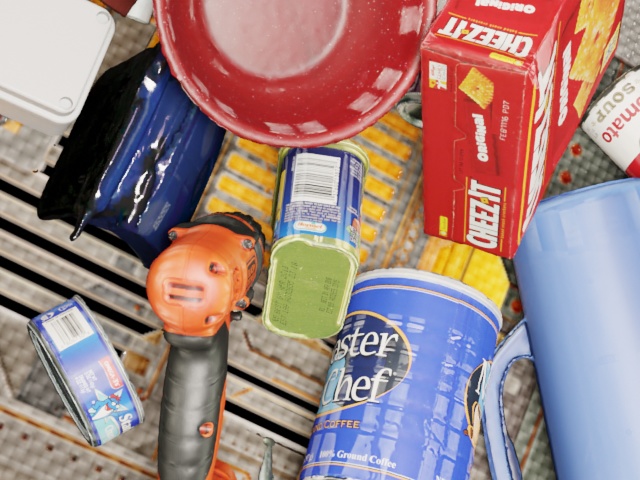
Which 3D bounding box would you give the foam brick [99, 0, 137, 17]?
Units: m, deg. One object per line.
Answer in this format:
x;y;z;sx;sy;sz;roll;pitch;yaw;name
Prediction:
-0.128;-0.189;0.662;0.053;0.051;0.078;36;95;9;foam brick

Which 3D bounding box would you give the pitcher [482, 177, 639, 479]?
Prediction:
0.198;0.088;0.734;0.149;0.145;0.243;-10;83;-34;pitcher

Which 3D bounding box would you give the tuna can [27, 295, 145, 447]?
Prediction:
-0.138;0.077;0.626;0.033;0.086;0.086;-28;93;-20;tuna can

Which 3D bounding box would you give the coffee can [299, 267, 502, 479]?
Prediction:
0.051;0.102;0.668;0.102;0.103;0.140;24;63;-16;coffee can

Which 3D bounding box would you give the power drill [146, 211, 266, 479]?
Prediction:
-0.068;0.078;0.629;0.057;0.184;0.188;5;99;5;power drill

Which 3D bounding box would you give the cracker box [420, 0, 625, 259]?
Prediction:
0.137;-0.120;0.685;0.072;0.164;0.213;18;55;21;cracker box

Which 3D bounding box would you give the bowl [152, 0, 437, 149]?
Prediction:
-0.018;-0.134;0.600;0.162;0.055;0.162;-4;102;-18;bowl

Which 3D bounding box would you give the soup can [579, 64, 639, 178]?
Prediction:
0.249;-0.071;0.780;0.068;0.068;0.102;-34;73;-21;soup can

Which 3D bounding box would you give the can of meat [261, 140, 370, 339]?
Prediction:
-0.004;0.001;0.660;0.057;0.102;0.084;8;50;-2;can of meat

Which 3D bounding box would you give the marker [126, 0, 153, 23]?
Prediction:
-0.100;-0.201;0.694;0.020;0.020;0.121;20;93;-17;marker
